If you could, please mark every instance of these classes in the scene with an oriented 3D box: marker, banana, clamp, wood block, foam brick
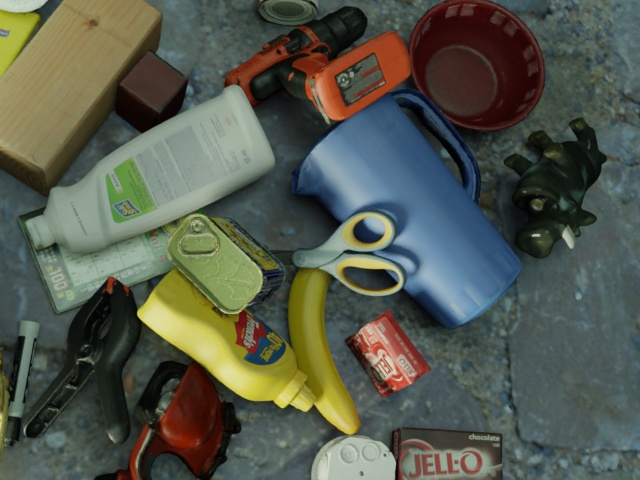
[{"bbox_3d":[-0.290,0.138,1.027,0.020,0.020,0.121,10,73,-11],"label":"marker"},{"bbox_3d":[0.001,0.101,1.085,0.037,0.070,0.198,13,68,-51],"label":"banana"},{"bbox_3d":[-0.207,0.118,1.017,0.120,0.039,0.171,10,69,27],"label":"clamp"},{"bbox_3d":[-0.254,-0.159,1.079,0.091,0.090,0.206,33,71,-2],"label":"wood block"},{"bbox_3d":[-0.174,-0.149,1.102,0.051,0.078,0.053,36,69,-1],"label":"foam brick"}]

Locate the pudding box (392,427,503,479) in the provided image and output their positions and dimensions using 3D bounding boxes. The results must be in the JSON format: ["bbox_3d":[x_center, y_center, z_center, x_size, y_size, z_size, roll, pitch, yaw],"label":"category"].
[{"bbox_3d":[0.129,0.240,1.088,0.113,0.039,0.090,5,74,-12],"label":"pudding box"}]

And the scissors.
[{"bbox_3d":[-0.007,0.001,1.071,0.202,0.016,0.096,15,107,12],"label":"scissors"}]

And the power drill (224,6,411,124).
[{"bbox_3d":[0.011,-0.186,1.106,0.184,0.188,0.057,-36,117,-18],"label":"power drill"}]

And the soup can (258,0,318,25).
[{"bbox_3d":[-0.033,-0.298,1.181,0.068,0.069,0.102,6,75,-12],"label":"soup can"}]

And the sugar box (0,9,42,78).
[{"bbox_3d":[-0.365,-0.172,1.080,0.093,0.048,0.176,26,70,-5],"label":"sugar box"}]

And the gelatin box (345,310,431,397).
[{"bbox_3d":[0.066,0.116,1.080,0.030,0.089,0.073,-33,85,-21],"label":"gelatin box"}]

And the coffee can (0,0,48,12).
[{"bbox_3d":[-0.295,-0.313,1.080,0.102,0.103,0.140,21,49,-7],"label":"coffee can"}]

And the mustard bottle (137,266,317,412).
[{"bbox_3d":[-0.083,0.104,1.050,0.191,0.096,0.058,39,112,-2],"label":"mustard bottle"}]

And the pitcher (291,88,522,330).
[{"bbox_3d":[0.101,-0.035,1.113,0.149,0.145,0.243,-41,92,20],"label":"pitcher"}]

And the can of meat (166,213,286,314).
[{"bbox_3d":[-0.089,0.021,1.047,0.102,0.083,0.057,43,102,11],"label":"can of meat"}]

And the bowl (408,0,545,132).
[{"bbox_3d":[0.169,-0.190,1.205,0.162,0.055,0.162,3,75,-13],"label":"bowl"}]

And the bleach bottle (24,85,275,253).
[{"bbox_3d":[-0.176,-0.063,1.069,0.250,0.068,0.102,-25,87,-16],"label":"bleach bottle"}]
